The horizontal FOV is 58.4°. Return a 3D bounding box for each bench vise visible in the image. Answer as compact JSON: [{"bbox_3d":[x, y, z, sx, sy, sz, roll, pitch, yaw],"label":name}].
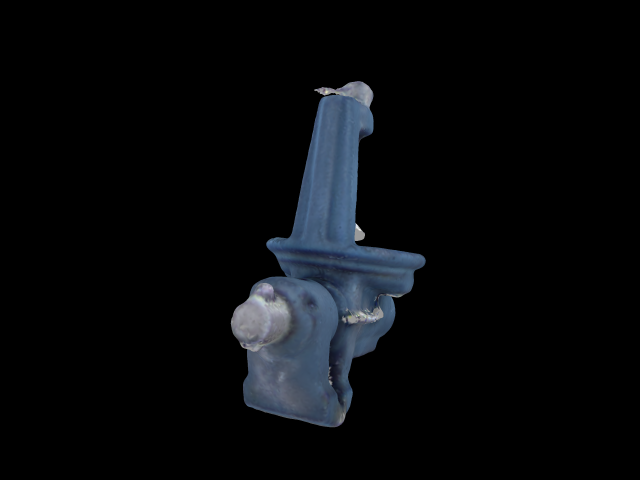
[{"bbox_3d":[0.016,0.002,0.399,0.121,0.220,0.207,1,14,6],"label":"bench vise"}]
